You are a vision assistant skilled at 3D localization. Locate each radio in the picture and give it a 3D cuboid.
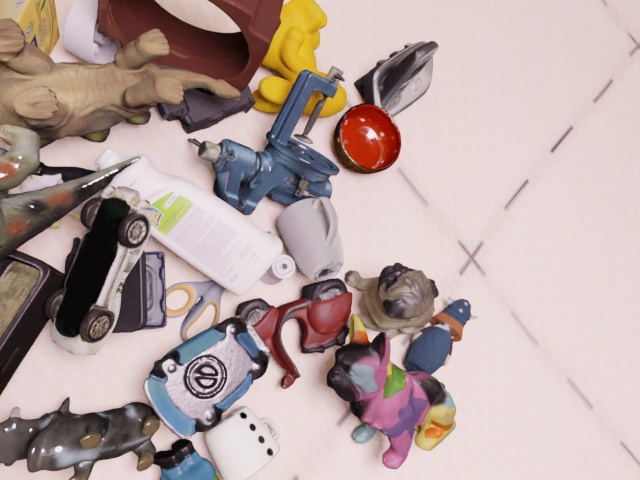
[{"bbox_3d":[-0.407,0.110,0.606,0.131,0.073,0.229,25,71,4],"label":"radio"}]

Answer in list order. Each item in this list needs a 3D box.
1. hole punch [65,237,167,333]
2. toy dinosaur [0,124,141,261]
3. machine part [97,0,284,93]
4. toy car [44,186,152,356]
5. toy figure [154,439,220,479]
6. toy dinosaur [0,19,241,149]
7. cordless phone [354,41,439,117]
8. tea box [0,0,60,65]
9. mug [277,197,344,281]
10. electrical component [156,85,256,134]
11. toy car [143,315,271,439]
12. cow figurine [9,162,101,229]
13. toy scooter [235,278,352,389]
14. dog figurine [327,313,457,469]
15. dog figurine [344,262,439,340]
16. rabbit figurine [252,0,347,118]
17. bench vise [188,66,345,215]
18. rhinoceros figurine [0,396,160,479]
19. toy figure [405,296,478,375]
[{"bbox_3d":[-0.261,0.066,0.696,0.116,0.092,0.142,-4,85,10],"label":"hole punch"},{"bbox_3d":[-0.406,-0.022,0.557,0.405,0.131,0.192,2,82,-7],"label":"toy dinosaur"},{"bbox_3d":[-0.158,-0.281,0.659,0.201,0.201,0.087,20,72,-18],"label":"machine part"},{"bbox_3d":[-0.256,0.034,0.626,0.074,0.056,0.201,21,89,21],"label":"toy car"},{"bbox_3d":[-0.152,0.347,0.686,0.082,0.089,0.180,-24,94,-20],"label":"toy figure"},{"bbox_3d":[-0.326,-0.163,0.633,0.471,0.198,0.105,-7,86,-24],"label":"toy dinosaur"},{"bbox_3d":[0.150,-0.280,0.862,0.146,0.184,0.088,-37,92,-23],"label":"cordless phone"},{"bbox_3d":[-0.370,-0.263,0.646,0.068,0.170,0.098,22,76,-19],"label":"tea box"},{"bbox_3d":[-0.002,-0.002,0.776,0.081,0.109,0.107,0,54,-39],"label":"mug"},{"bbox_3d":[-0.178,-0.223,0.784,0.134,0.058,0.115,-28,91,-24],"label":"electrical component"},{"bbox_3d":[-0.151,0.171,0.706,0.162,0.103,0.109,-39,99,-26],"label":"toy car"},{"bbox_3d":[-0.326,-0.064,0.689,0.167,0.068,0.098,24,67,-22],"label":"cow figurine"},{"bbox_3d":[-0.026,0.136,0.781,0.184,0.075,0.135,-14,87,-22],"label":"toy scooter"},{"bbox_3d":[0.103,0.200,0.764,0.191,0.109,0.219,-22,116,-23],"label":"dog figurine"},{"bbox_3d":[0.138,0.091,0.795,0.172,0.190,0.121,-5,84,-25],"label":"dog figurine"},{"bbox_3d":[-0.032,-0.257,0.817,0.162,0.122,0.173,-39,99,-18],"label":"rabbit figurine"},{"bbox_3d":[-0.051,-0.144,0.766,0.223,0.129,0.240,22,109,-26],"label":"bench vise"},{"bbox_3d":[-0.284,0.230,0.641,0.190,0.112,0.073,3,109,-35],"label":"rhinoceros figurine"},{"bbox_3d":[0.197,0.156,0.882,0.154,0.058,0.064,-45,106,-27],"label":"toy figure"}]
